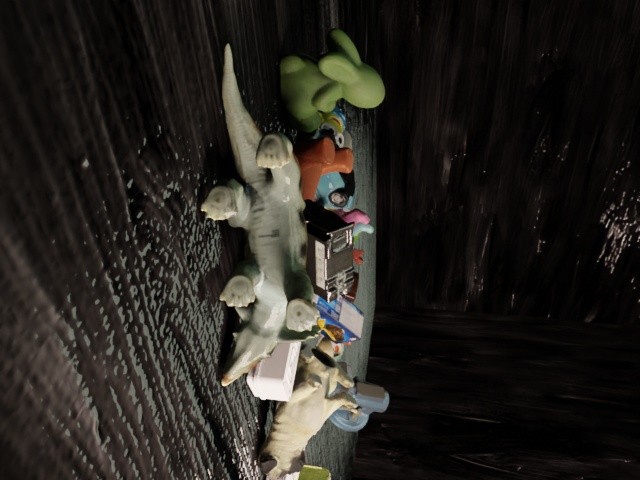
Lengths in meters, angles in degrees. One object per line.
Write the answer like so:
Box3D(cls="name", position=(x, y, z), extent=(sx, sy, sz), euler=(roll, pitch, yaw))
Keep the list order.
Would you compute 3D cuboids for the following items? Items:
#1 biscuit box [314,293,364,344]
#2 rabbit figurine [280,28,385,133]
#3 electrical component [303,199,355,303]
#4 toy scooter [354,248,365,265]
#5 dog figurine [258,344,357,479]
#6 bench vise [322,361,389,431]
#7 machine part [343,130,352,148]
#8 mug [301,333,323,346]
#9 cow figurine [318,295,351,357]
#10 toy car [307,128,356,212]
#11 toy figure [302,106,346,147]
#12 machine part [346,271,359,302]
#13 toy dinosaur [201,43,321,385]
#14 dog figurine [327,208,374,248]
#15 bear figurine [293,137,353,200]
Box3D(cls="biscuit box", position=(0.000, 0.119, 0.976), extent=(0.202, 0.063, 0.059), euler=(42, 45, -37))
Box3D(cls="rabbit figurine", position=(0.025, -0.274, 0.908), extent=(0.159, 0.170, 0.121), euler=(80, 17, -57))
Box3D(cls="electrical component", position=(-0.011, 0.009, 0.769), extent=(0.058, 0.134, 0.114), euler=(-20, 125, -36))
Box3D(cls="toy scooter", position=(0.054, -0.001, 1.277), extent=(0.135, 0.075, 0.184), euler=(26, 44, -49))
Box3D(cls="dog figurine", position=(-0.043, 0.291, 0.929), extent=(0.190, 0.121, 0.172), euler=(-51, -172, 11))
Box3D(cls="bench vise", position=(0.023, 0.362, 1.185), extent=(0.240, 0.223, 0.129), euler=(-52, -138, 40))
Box3D(cls="machine part", position=(0.025, -0.193, 1.221), extent=(0.243, 0.079, 0.079), euler=(-71, 162, -57))
Box3D(cls="mug", position=(-0.030, 0.164, 1.030), extent=(0.107, 0.081, 0.109), euler=(-59, 154, -53))
Box3D(cls="cow figurine", position=(0.006, 0.198, 1.193), extent=(0.195, 0.127, 0.085), euler=(-98, -174, -61))
Box3D(cls="toy car", position=(-0.002, -0.122, 1.001), extent=(0.161, 0.103, 0.109), euler=(58, 26, -30))
Box3D(cls="toy figure", position=(0.009, -0.223, 1.102), extent=(0.089, 0.082, 0.180), euler=(-55, -161, 36))
Box3D(cls="machine part", position=(0.052, 0.159, 1.413), extent=(0.179, 0.056, 0.179), euler=(-160, -91, -86))
Box3D(cls="toy dinosaur", position=(-0.066, -0.016, 0.671), extent=(0.192, 0.131, 0.404), euler=(-113, -159, -85))
Box3D(cls="dog figurine", position=(-0.002, 0.012, 1.098), extent=(0.219, 0.192, 0.108), euler=(-50, 166, -7))
Box3D(cls="bear figurine", position=(-0.022, -0.056, 0.868), extent=(0.120, 0.132, 0.195), euler=(11, 77, -63))
